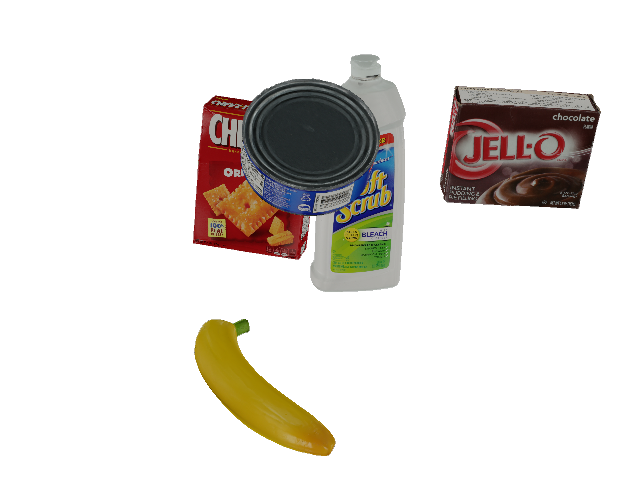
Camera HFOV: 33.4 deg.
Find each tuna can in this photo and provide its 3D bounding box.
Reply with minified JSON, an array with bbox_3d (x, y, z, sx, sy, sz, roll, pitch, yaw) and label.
[{"bbox_3d":[-0.007,-0.058,0.669,0.086,0.086,0.034,0,-32,-7],"label":"tuna can"}]

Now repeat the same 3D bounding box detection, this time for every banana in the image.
[{"bbox_3d":[-0.057,0.109,0.850,0.069,0.037,0.198,-7,29,-23],"label":"banana"}]

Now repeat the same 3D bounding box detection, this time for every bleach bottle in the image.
[{"bbox_3d":[0.039,-0.071,1.133,0.102,0.251,0.068,-3,24,-4],"label":"bleach bottle"}]

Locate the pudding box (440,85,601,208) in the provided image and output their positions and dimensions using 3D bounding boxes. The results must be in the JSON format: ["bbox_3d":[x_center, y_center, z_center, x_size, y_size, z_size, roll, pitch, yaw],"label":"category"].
[{"bbox_3d":[0.157,-0.074,0.852,0.113,0.090,0.039,2,36,-3],"label":"pudding box"}]

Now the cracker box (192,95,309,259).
[{"bbox_3d":[-0.094,-0.089,1.552,0.164,0.214,0.072,10,22,7],"label":"cracker box"}]
